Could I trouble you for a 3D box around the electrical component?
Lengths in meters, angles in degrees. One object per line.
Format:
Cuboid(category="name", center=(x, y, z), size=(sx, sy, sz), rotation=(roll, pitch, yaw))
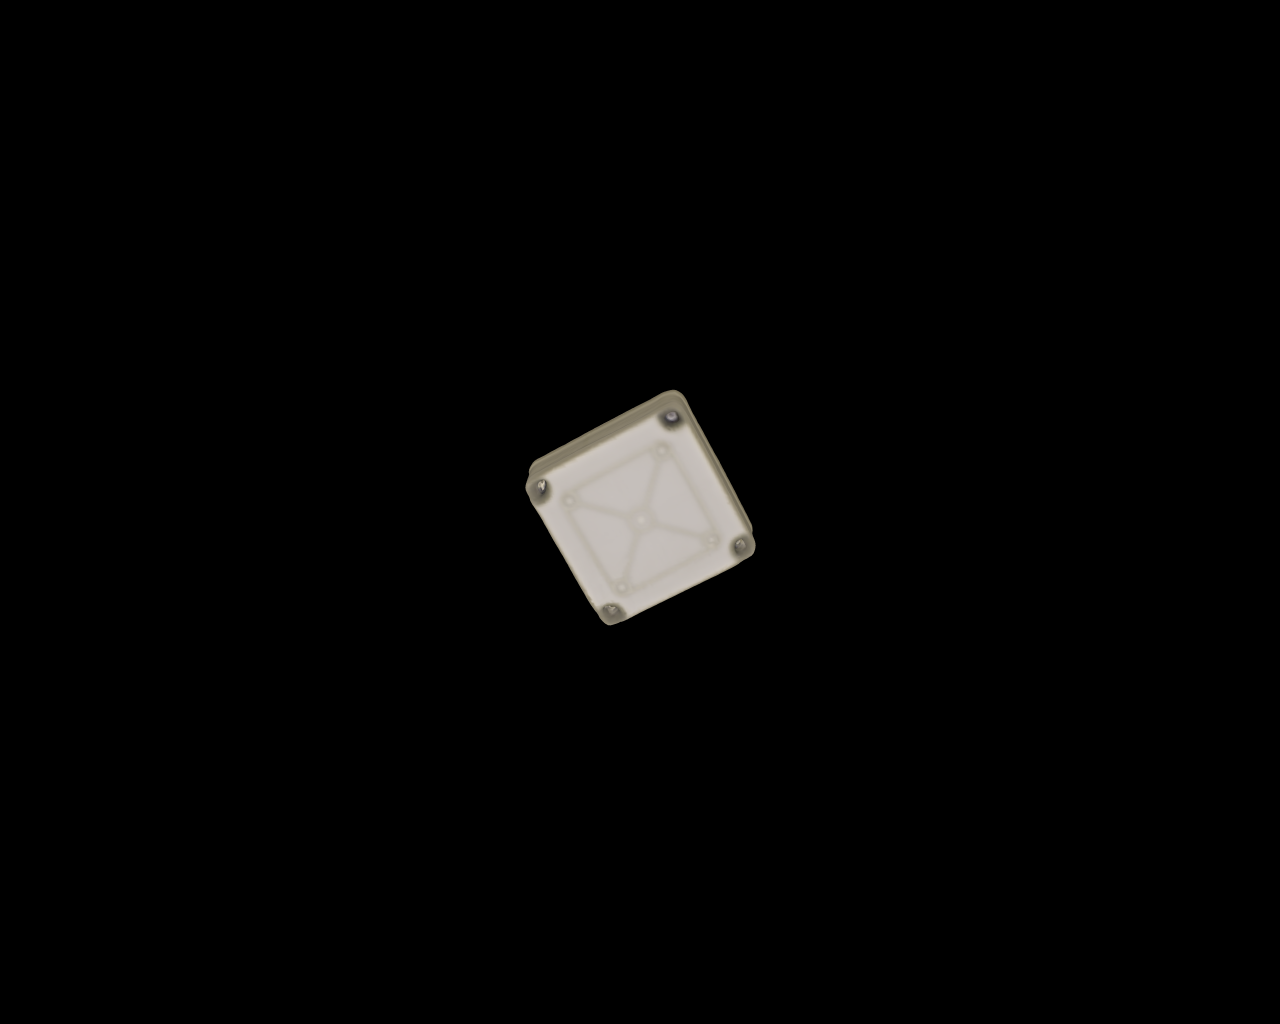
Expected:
Cuboid(category="electrical component", center=(0.001, -0.003, 0.650), size=(0.109, 0.108, 0.056), rotation=(-27, 14, 7))
